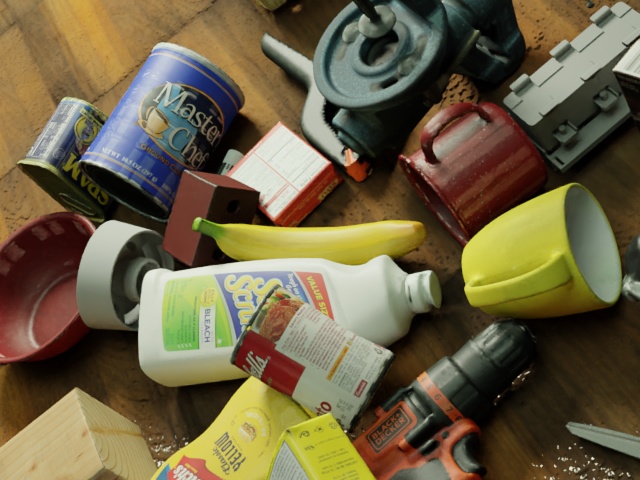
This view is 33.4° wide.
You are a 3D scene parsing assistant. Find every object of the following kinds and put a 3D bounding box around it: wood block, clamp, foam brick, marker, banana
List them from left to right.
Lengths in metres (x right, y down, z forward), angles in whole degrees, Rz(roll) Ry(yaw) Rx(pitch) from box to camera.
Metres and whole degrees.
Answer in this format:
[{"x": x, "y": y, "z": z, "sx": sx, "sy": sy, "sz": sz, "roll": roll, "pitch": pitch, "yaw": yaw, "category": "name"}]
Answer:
[{"x": -0.237, "y": 0.227, "z": 0.859, "sx": 0.206, "sy": 0.090, "sz": 0.090, "roll": -39, "pitch": 47, "yaw": 5, "category": "wood block"}, {"x": -0.104, "y": -0.030, "z": 0.998, "sx": 0.020, "sy": 0.020, "sz": 0.121, "roll": 11, "pitch": 67, "yaw": 38, "category": "marker"}, {"x": -0.097, "y": -0.016, "z": 0.940, "sx": 0.051, "sy": 0.052, "sz": 0.078, "roll": 28, "pitch": 106, "yaw": 43, "category": "foam brick"}, {"x": -0.004, "y": 0.004, "z": 0.876, "sx": 0.198, "sy": 0.069, "sz": 0.037, "roll": 0, "pitch": 80, "yaw": 19, "category": "banana"}, {"x": 0.032, "y": -0.148, "z": 0.978, "sx": 0.165, "sy": 0.036, "sz": 0.210, "roll": -25, "pitch": 52, "yaw": 16, "category": "clamp"}]

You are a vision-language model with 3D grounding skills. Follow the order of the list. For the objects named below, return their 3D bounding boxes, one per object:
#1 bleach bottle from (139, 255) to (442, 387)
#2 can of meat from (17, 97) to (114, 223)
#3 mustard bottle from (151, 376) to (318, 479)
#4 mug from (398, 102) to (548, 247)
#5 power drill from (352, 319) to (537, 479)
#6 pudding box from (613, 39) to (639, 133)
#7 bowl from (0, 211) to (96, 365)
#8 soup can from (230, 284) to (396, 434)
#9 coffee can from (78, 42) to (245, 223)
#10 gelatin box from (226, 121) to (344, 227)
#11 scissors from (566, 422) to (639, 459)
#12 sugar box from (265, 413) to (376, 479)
[{"x": -0.025, "y": 0.054, "z": 0.858, "sx": 0.251, "sy": 0.068, "sz": 0.102, "roll": -12, "pitch": 63, "yaw": 24, "category": "bleach bottle"}, {"x": -0.237, "y": -0.080, "z": 1.063, "sx": 0.058, "sy": 0.102, "sz": 0.084, "roll": 9, "pitch": 63, "yaw": 38, "category": "can of meat"}, {"x": -0.080, "y": 0.191, "z": 0.803, "sx": 0.191, "sy": 0.058, "sz": 0.096, "roll": -44, "pitch": 48, "yaw": 0, "category": "mustard bottle"}, {"x": 0.115, "y": -0.059, "z": 0.812, "sx": 0.081, "sy": 0.117, "sz": 0.093, "roll": -38, "pitch": 42, "yaw": -1, "category": "mug"}, {"x": 0.109, "y": 0.161, "z": 0.704, "sx": 0.184, "sy": 0.057, "sz": 0.188, "roll": -44, "pitch": 44, "yaw": 5, "category": "power drill"}, {"x": 0.271, "y": -0.090, "z": 0.747, "sx": 0.039, "sy": 0.090, "sz": 0.114, "roll": -50, "pitch": 46, "yaw": -8, "category": "pudding box"}, {"x": -0.257, "y": 0.055, "z": 1.014, "sx": 0.162, "sy": 0.055, "sz": 0.162, "roll": -17, "pitch": 52, "yaw": 23, "category": "bowl"}, {"x": -0.004, "y": 0.086, "z": 0.772, "sx": 0.102, "sy": 0.068, "sz": 0.068, "roll": 30, "pitch": 76, "yaw": 8, "category": "soup can"}, {"x": -0.150, "y": -0.102, "z": 1.020, "sx": 0.103, "sy": 0.102, "sz": 0.140, "roll": 18, "pitch": 71, "yaw": 40, "category": "coffee can"}, {"x": -0.032, "y": -0.056, "z": 0.961, "sx": 0.073, "sy": 0.030, "sz": 0.089, "roll": -46, "pitch": 49, "yaw": -3, "category": "gelatin box"}, {"x": 0.241, "y": 0.159, "z": 0.645, "sx": 0.202, "sy": 0.016, "sz": 0.096, "roll": -3, "pitch": 58, "yaw": 32, "category": "scissors"}, {"x": 0.025, "y": 0.206, "z": 0.675, "sx": 0.048, "sy": 0.093, "sz": 0.176, "roll": -15, "pitch": 50, "yaw": -32, "category": "sugar box"}]
